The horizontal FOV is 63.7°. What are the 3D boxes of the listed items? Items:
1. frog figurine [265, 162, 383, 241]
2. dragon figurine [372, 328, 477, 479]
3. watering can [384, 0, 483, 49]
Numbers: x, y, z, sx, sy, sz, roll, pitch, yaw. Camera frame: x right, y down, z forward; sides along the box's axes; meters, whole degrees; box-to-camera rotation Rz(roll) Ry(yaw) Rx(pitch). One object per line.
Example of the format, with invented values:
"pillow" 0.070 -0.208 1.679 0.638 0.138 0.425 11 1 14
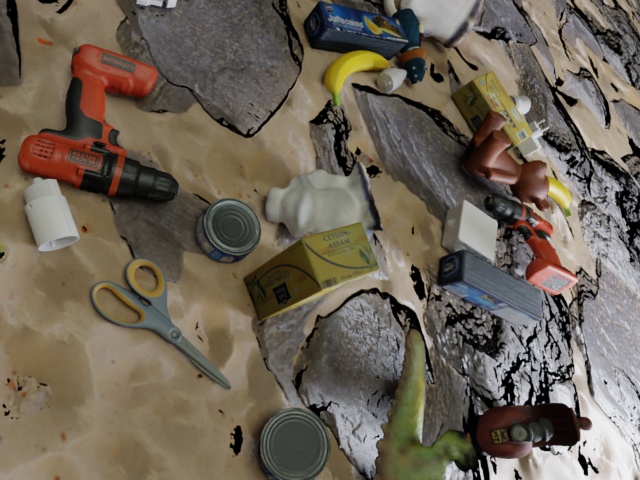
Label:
"frog figurine" 0.002 -0.039 0.773 0.159 0.122 0.138 -13 84 0
"dragon figurine" 0.071 0.317 0.647 0.243 0.120 0.419 3 58 -23
"watering can" 0.276 -0.576 1.154 0.223 0.103 0.352 34 73 -14
